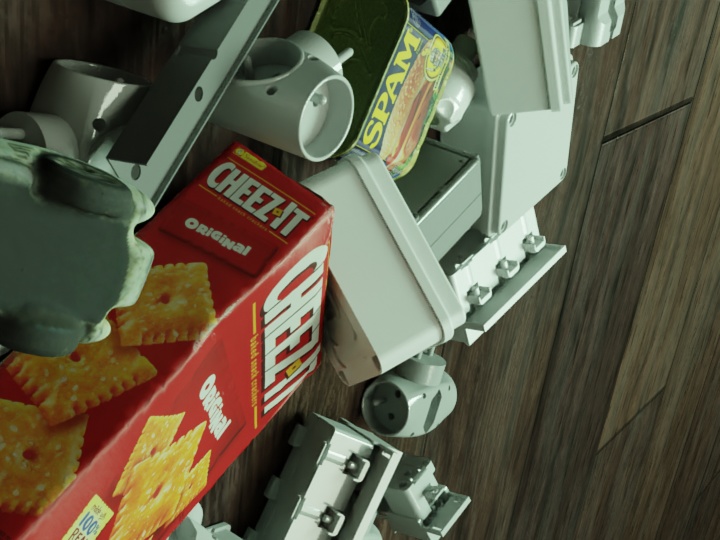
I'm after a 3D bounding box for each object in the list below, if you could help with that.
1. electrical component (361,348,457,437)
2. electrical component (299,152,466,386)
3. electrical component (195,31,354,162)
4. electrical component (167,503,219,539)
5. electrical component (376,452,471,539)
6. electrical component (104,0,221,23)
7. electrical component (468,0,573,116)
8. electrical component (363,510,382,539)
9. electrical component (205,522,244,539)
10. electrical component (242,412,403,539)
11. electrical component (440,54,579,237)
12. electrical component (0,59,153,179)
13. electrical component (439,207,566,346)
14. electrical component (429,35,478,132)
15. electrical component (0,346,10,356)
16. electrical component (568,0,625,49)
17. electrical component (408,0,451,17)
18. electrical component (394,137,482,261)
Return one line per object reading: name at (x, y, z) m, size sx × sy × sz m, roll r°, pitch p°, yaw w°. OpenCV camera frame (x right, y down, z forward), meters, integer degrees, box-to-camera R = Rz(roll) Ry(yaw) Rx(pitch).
electrical component at (0.044, 0.086, 0.843) m, size 0.077 × 0.043 × 0.079 m, roll -6°, pitch 116°, yaw -57°
electrical component at (0.000, 0.000, 0.597) m, size 0.057 × 0.113 × 0.078 m, roll -28°, pitch 177°, yaw -21°
electrical component at (-0.036, -0.096, 0.547) m, size 0.079 × 0.077 × 0.044 m, roll -44°, pitch 143°, yaw -34°
electrical component at (-0.112, 0.154, 0.620) m, size 0.043 × 0.077 × 0.079 m, roll -45°, pitch -159°, yaw 25°
electrical component at (0.045, 0.187, 0.893) m, size 0.042 × 0.081 × 0.063 m, roll -44°, pitch 121°, yaw -34°
electrical component at (-0.084, -0.155, 0.444) m, size 0.054 × 0.059 × 0.095 m, roll -43°, pitch 143°, yaw -35°
electrical component at (0.104, -0.175, 0.696) m, size 0.108 × 0.056 × 0.108 m, roll 68°, pitch 22°, yaw -52°
electrical component at (-0.012, 0.198, 0.832) m, size 0.077 × 0.044 × 0.079 m, roll 20°, pitch 93°, yaw -61°
electrical component at (-0.107, 0.219, 0.687) m, size 0.100 × 0.048 × 0.099 m, roll -2°, pitch 112°, yaw -58°
electrical component at (-0.030, 0.167, 0.753) m, size 0.063 × 0.079 × 0.121 m, roll 27°, pitch 87°, yaw -31°
electrical component at (0.109, -0.099, 0.802) m, size 0.109 × 0.056 × 0.108 m, roll -39°, pitch 141°, yaw -39°
electrical component at (-0.130, -0.049, 0.461) m, size 0.079 × 0.044 × 0.077 m, roll -8°, pitch 117°, yaw -56°
electrical component at (0.093, -0.003, 0.830) m, size 0.121 × 0.079 × 0.063 m, roll -39°, pitch 124°, yaw -39°
electrical component at (0.057, -0.126, 0.711) m, size 0.062 × 0.043 × 0.043 m, roll -60°, pitch 150°, yaw -15°
electrical component at (-0.170, 0.024, 0.453) m, size 0.078 × 0.040 × 0.040 m, roll -35°, pitch 138°, yaw -42°
electrical component at (0.174, -0.211, 0.827) m, size 0.078 × 0.058 × 0.057 m, roll -36°, pitch 142°, yaw -42°
electrical component at (0.037, -0.205, 0.616) m, size 0.075 × 0.047 × 0.083 m, roll -55°, pitch 149°, yaw -18°
electrical component at (0.039, -0.045, 0.721) m, size 0.096 × 0.062 × 0.061 m, roll -46°, pitch 145°, yaw -32°
